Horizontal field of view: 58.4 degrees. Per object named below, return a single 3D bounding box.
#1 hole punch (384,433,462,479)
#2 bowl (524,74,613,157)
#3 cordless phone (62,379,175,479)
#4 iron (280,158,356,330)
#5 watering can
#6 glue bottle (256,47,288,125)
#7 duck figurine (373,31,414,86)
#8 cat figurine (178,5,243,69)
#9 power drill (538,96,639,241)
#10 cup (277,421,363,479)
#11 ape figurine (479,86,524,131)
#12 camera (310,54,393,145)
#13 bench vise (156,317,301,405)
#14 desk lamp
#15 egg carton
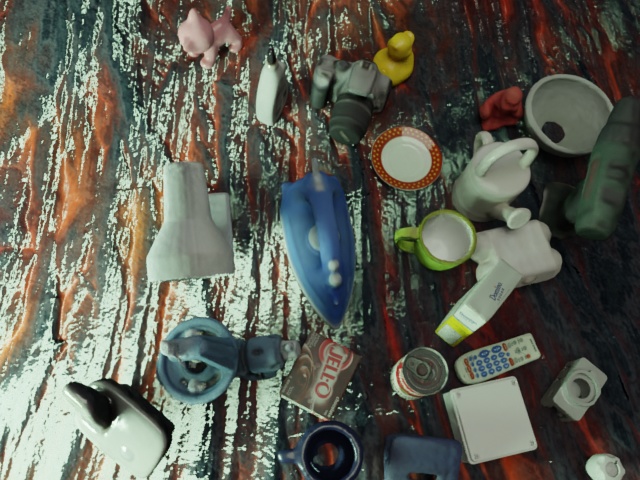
[{"bbox_3d":[0.148,0.333,0.826,0.108,0.091,0.101,6,70,-3],"label":"hole punch"},{"bbox_3d":[0.447,-0.218,1.058,0.167,0.075,0.167,2,70,-4],"label":"bowl"},{"bbox_3d":[-0.276,0.249,0.769,0.147,0.185,0.094,33,71,7],"label":"cordless phone"},{"bbox_3d":[0.008,0.003,0.905,0.119,0.141,0.258,-10,71,-8],"label":"iron"},{"bbox_3d":[0.296,-0.103,0.940,0.101,0.194,0.172,-32,76,-15],"label":"watering can"},{"bbox_3d":[-0.081,-0.271,0.979,0.037,0.173,0.078,23,70,4],"label":"glue bottle"},{"bbox_3d":[0.142,-0.346,1.071,0.077,0.086,0.105,35,71,8],"label":"duck figurine"},{"bbox_3d":[-0.204,-0.375,1.035,0.128,0.118,0.067,-41,78,-17],"label":"cat figurine"},{"bbox_3d":[0.443,-0.093,0.942,0.075,0.208,0.230,17,70,2],"label":"power drill"},{"bbox_3d":[-0.002,0.309,0.820,0.118,0.095,0.091,-1,70,-5],"label":"cup"},{"bbox_3d":[0.340,-0.247,1.050,0.077,0.092,0.076,24,70,4],"label":"ape figurine"},{"bbox_3d":[0.047,-0.250,1.021,0.143,0.101,0.137,17,70,1],"label":"camera"},{"bbox_3d":[-0.137,0.149,0.799,0.207,0.220,0.121,-23,74,-12],"label":"bench vise"},{"bbox_3d":[-0.190,-0.013,0.856,0.118,0.213,0.203,-5,71,-6],"label":"desk lamp"},{"bbox_3d":[0.326,0.027,0.962,0.150,0.069,0.107,-13,72,-9],"label":"egg carton"}]
